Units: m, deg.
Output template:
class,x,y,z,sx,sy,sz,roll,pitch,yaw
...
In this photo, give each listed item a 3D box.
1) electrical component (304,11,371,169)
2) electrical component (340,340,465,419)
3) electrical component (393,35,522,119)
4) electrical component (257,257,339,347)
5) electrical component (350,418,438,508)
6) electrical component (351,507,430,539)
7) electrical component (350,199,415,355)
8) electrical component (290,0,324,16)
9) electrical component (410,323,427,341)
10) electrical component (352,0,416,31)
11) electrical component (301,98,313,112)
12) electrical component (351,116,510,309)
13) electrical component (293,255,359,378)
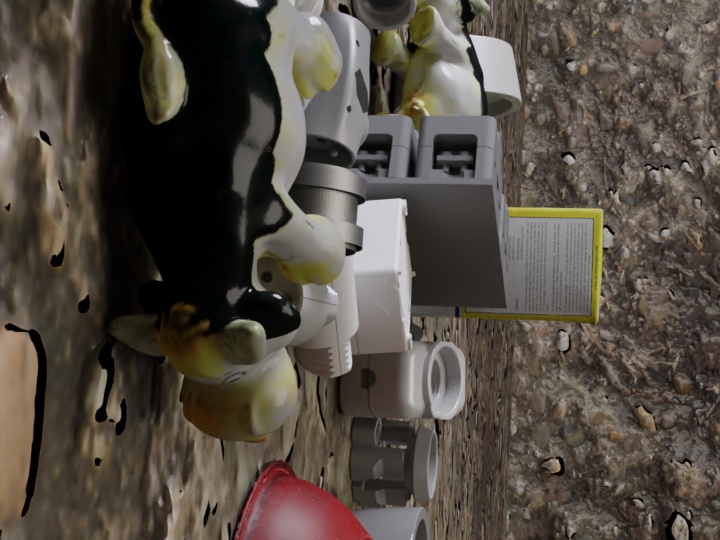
class,x,y,z,sx,sy,sz,roll,pitch,yaw
electrical component,-0.016,-0.088,0.597,0.079,0.043,0.077,65,29,-65
electrical component,0.035,0.078,0.764,0.095,0.059,0.053,11,79,-58
electrical component,0.080,-0.164,0.906,0.108,0.108,0.060,27,59,-77
electrical component,-0.038,0.015,0.512,0.081,0.043,0.043,23,69,-77
electrical component,0.027,0.145,0.808,0.058,0.057,0.078,-70,158,-57
electrical component,0.010,0.213,0.727,0.108,0.060,0.108,2,90,-78
electrical component,0.000,0.000,0.663,0.096,0.061,0.061,-83,167,-54
electrical component,-0.044,-0.126,0.458,0.055,0.048,0.066,47,45,-63
electrical component,0.032,0.075,0.849,0.045,0.045,0.055,-67,155,-60
electrical component,0.019,-0.206,0.760,0.044,0.044,0.065,79,13,-46
electrical component,-0.036,-0.096,0.518,0.040,0.040,0.046,80,23,-44
electrical component,0.049,-0.040,0.768,0.186,0.105,0.060,69,25,-62
electrical component,-0.023,0.022,0.583,0.043,0.043,0.081,-69,158,-57
